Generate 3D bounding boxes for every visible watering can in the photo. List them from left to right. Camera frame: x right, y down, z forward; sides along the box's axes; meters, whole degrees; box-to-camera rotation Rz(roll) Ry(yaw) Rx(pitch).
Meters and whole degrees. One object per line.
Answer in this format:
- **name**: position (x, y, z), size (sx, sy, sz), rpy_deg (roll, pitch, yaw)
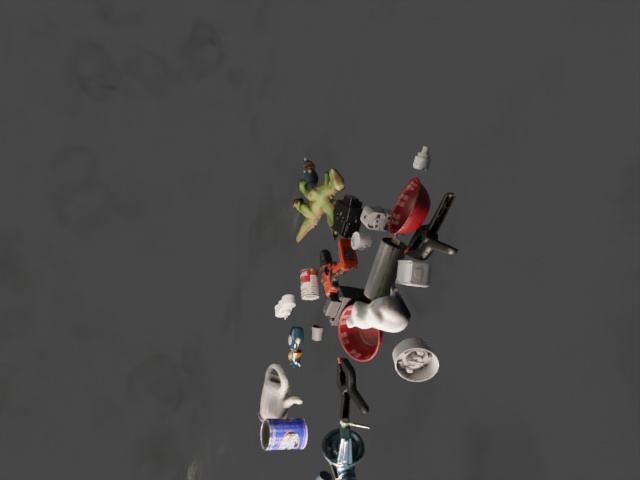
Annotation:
- **watering can**: position (-0.154, 0.609, 1.940), size (0.350, 0.104, 0.223), rpy_deg (-155, 74, -66)

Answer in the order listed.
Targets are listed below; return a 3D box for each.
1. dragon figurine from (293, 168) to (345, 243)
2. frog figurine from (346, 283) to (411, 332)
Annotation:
- **dragon figurine**: position (0.006, -0.094, 1.868), size (0.248, 0.122, 0.401), rpy_deg (-124, 39, -46)
- **frog figurine**: position (0.149, 0.199, 1.339), size (0.124, 0.159, 0.136), rpy_deg (59, -179, 12)
